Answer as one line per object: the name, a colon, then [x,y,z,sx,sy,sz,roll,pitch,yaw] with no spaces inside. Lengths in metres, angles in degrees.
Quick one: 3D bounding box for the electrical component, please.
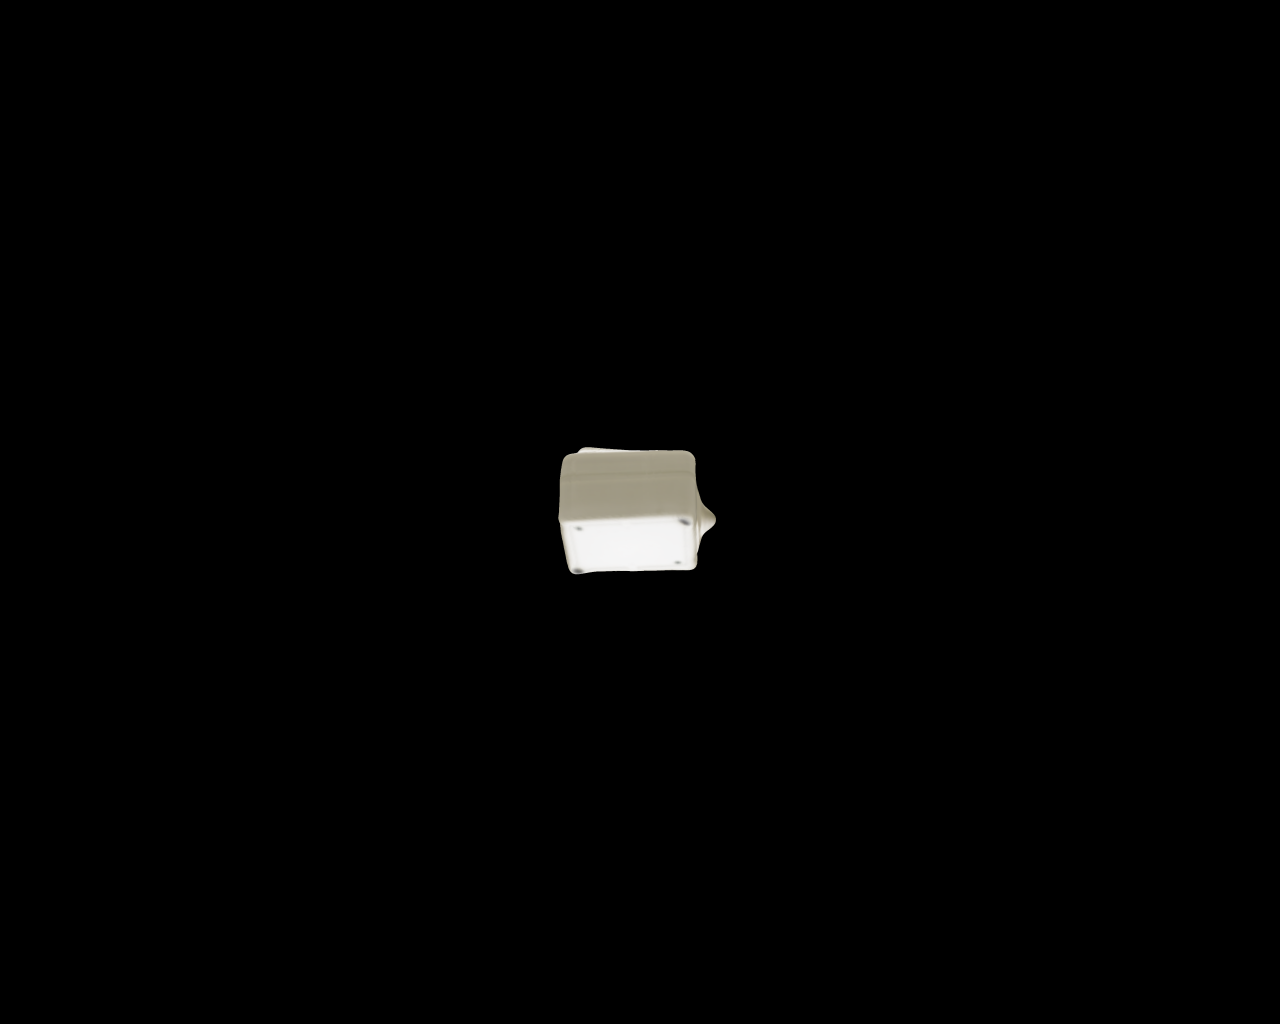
electrical component: [0.001,-0.003,0.650,0.096,0.061,0.061,-2,-36,2]
